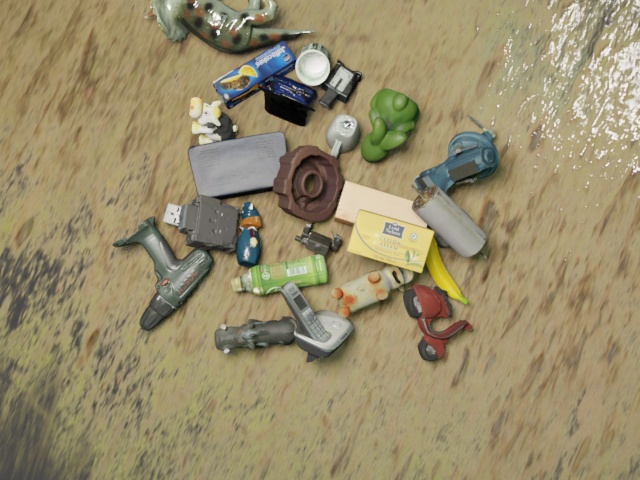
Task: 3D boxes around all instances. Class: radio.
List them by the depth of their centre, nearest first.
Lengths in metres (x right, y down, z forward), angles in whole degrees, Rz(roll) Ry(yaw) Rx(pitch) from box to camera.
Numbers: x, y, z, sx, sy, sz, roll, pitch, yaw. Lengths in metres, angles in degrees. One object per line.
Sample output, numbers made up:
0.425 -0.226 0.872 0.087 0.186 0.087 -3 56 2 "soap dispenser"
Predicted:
-0.185 -0.171 1.268 0.230 0.073 0.131 -10 87 -1 "radio"

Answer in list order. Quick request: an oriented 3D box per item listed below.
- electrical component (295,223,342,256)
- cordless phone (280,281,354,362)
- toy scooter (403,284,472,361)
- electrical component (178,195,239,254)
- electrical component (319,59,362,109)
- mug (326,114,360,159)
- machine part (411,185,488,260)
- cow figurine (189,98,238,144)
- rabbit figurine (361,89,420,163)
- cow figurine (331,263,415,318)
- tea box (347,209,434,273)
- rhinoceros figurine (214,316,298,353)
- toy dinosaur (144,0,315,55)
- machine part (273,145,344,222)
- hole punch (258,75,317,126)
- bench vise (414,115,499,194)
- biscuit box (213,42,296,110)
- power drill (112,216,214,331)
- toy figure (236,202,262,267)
-0.001 -0.003 1.265 0.102 0.078 0.045 24 109 6 "electrical component"
-0.017 0.166 1.210 0.089 0.146 0.184 -29 92 33 "cordless phone"
0.278 0.181 1.253 0.135 0.075 0.183 -17 90 -2 "toy scooter"
-0.254 -0.036 1.223 0.134 0.058 0.115 13 67 -34 "electrical component"
0.042 -0.366 1.298 0.075 0.048 0.119 30 86 1 "electrical component"
0.049 -0.245 1.261 0.081 0.107 0.109 29 84 2 "mug"
0.287 -0.040 1.189 0.243 0.079 0.079 40 86 -16 "machine part"
-0.241 -0.268 1.225 0.098 0.167 0.068 3 80 0 "cow figurine"
0.160 -0.254 1.256 0.121 0.159 0.170 26 101 -9 "rabbit figurine"
0.130 0.106 1.242 0.195 0.127 0.085 -27 85 11 "cow figurine"
0.153 0.000 1.173 0.170 0.068 0.098 15 97 5 "tea box"
-0.143 0.218 1.222 0.190 0.112 0.073 -5 88 -10 "rhinoceros figurine"
-0.231 -0.514 1.267 0.405 0.131 0.192 28 103 -2 "toy dinosaur"
-0.027 -0.129 1.236 0.179 0.056 0.179 -8 103 -38 "machine part"
-0.066 -0.343 1.266 0.142 0.115 0.092 26 78 0 "hole punch"
0.332 -0.184 1.250 0.129 0.223 0.240 47 56 -3 "bench vise"
-0.154 -0.395 1.289 0.203 0.063 0.059 -33 88 -3 "biscuit box"
-0.378 0.065 1.232 0.232 0.086 0.207 -40 93 -6 "power drill"
-0.166 -0.015 1.258 0.064 0.057 0.154 -7 67 25 "toy figure"
